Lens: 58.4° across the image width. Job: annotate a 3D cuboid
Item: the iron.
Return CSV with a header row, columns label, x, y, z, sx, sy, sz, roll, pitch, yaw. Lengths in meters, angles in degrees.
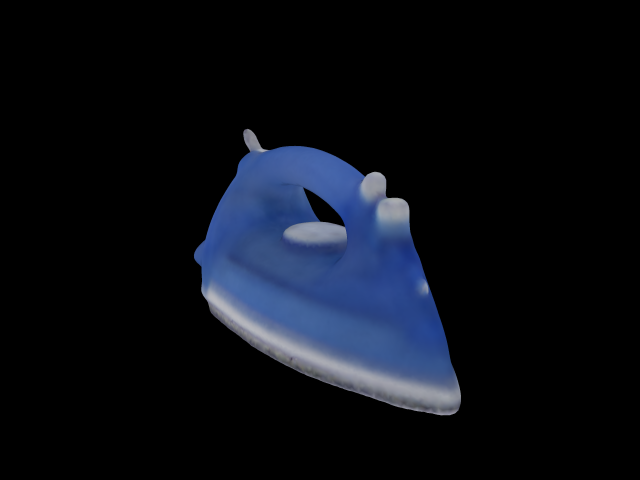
label,x,y,z,sx,sy,sz,roll,pitch,yaw
iron,0.004,0.001,0.400,0.119,0.141,0.257,-11,19,-34
